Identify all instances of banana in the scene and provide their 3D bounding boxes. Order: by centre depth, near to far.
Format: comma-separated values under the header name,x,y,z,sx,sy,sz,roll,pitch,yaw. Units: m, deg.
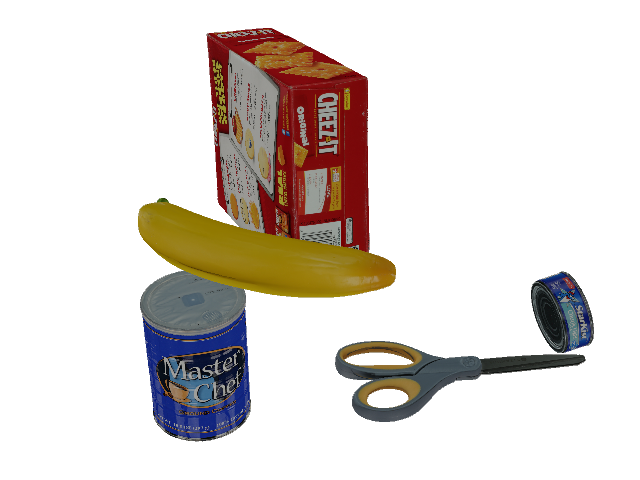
name,x,y,z,sx,sy,sz,roll,pitch,yaw
banana,-0.050,0.003,0.687,0.198,0.037,0.069,18,36,29

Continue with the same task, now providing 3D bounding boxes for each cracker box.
name,x,y,z,sx,sy,sz,roll,pitch,yaw
cracker box,-0.030,-0.078,0.895,0.072,0.164,0.214,-10,24,-19

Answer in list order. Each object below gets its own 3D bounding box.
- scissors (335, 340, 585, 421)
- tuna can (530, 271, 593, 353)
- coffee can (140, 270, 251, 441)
name,x,y,z,sx,sy,sz,roll,pitch,yaw
scissors,0.109,0.113,0.846,0.202,0.016,0.096,4,34,8
tuna can,0.264,0.079,1.171,0.033,0.086,0.086,-17,3,-9
coffee can,-0.123,0.115,1.071,0.103,0.140,0.103,0,32,0
